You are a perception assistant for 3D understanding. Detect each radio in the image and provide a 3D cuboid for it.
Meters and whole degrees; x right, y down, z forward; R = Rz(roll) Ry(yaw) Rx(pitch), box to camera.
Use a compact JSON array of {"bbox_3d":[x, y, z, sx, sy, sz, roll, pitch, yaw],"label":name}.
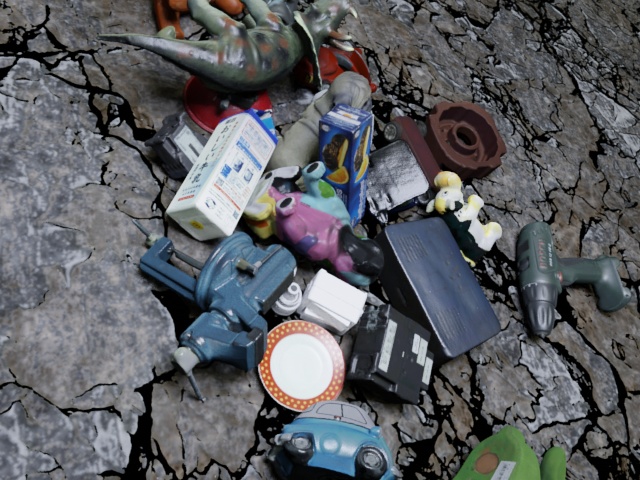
[{"bbox_3d":[0.184,0.078,0.874,0.131,0.073,0.229,-14,70,-30],"label":"radio"}]

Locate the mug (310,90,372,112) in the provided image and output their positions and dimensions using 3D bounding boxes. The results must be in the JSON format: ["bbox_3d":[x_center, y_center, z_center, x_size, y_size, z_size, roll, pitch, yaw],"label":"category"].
[{"bbox_3d":[0.040,-0.232,0.986,0.107,0.080,0.109,40,59,13],"label":"mug"}]

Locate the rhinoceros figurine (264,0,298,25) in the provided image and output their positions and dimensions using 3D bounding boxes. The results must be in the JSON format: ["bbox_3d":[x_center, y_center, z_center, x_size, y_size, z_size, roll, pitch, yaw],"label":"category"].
[{"bbox_3d":[-0.082,-0.425,1.033,0.073,0.112,0.190,4,47,-1],"label":"rhinoceros figurine"}]

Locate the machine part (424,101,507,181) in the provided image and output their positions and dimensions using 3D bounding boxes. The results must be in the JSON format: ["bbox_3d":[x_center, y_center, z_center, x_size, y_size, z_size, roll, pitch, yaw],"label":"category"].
[{"bbox_3d":[0.287,-0.200,1.085,0.179,0.056,0.179,9,60,-17],"label":"machine part"}]

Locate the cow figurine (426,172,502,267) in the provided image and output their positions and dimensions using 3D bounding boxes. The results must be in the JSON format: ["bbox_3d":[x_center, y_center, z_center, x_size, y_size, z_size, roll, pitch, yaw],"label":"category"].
[{"bbox_3d":[0.239,-0.035,0.938,0.167,0.068,0.098,48,67,-20],"label":"cow figurine"}]

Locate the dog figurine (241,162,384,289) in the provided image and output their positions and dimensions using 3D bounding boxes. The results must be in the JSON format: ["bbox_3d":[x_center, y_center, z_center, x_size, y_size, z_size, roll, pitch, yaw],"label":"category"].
[{"bbox_3d":[-0.002,-0.003,0.828,0.219,0.192,0.108,53,57,-29],"label":"dog figurine"}]

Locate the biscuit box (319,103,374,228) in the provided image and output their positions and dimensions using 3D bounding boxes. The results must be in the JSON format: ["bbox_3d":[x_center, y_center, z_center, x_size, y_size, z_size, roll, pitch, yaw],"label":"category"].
[{"bbox_3d":[0.037,-0.105,0.835,0.063,0.202,0.059,24,49,23],"label":"biscuit box"}]

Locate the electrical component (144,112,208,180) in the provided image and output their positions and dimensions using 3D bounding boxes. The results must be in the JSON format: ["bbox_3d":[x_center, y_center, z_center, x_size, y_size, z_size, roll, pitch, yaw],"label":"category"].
[{"bbox_3d":[-0.206,-0.132,0.840,0.119,0.048,0.075,52,47,-39],"label":"electrical component"}]

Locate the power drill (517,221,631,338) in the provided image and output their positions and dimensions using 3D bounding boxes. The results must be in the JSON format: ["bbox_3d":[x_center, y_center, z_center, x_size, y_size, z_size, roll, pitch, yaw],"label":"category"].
[{"bbox_3d":[0.456,0.083,0.987,0.207,0.086,0.232,7,57,-10],"label":"power drill"}]

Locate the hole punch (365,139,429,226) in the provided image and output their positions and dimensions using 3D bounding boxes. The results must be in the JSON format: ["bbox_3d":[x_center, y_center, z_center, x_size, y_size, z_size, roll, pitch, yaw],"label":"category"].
[{"bbox_3d":[0.115,-0.099,0.946,0.116,0.092,0.142,-23,82,-5],"label":"hole punch"}]

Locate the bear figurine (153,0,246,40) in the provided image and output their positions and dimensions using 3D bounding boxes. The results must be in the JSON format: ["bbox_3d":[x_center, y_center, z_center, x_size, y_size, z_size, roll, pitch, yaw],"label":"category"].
[{"bbox_3d":[-0.201,-0.439,0.984,0.196,0.120,0.132,-7,69,-32],"label":"bear figurine"}]

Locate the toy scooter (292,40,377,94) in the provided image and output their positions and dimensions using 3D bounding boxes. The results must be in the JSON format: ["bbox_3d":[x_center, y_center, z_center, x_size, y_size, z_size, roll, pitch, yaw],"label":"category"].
[{"bbox_3d":[0.037,-0.325,1.042,0.184,0.075,0.135,-31,77,-38],"label":"toy scooter"}]

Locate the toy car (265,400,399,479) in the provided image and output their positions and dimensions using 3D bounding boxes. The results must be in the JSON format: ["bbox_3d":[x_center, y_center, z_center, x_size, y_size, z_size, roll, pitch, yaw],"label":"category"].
[{"bbox_3d":[0.018,0.260,0.688,0.162,0.109,0.103,17,44,-4],"label":"toy car"}]

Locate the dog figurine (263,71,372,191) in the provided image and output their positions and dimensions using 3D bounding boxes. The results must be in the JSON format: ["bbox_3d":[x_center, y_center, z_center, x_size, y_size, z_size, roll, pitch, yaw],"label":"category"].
[{"bbox_3d":[-0.010,-0.173,0.864,0.121,0.190,0.172,35,56,-1],"label":"dog figurine"}]

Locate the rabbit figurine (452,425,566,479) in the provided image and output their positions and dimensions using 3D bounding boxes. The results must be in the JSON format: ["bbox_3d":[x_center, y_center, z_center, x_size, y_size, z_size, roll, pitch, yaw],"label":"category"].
[{"bbox_3d":[0.281,0.358,0.750,0.170,0.121,0.159,52,47,-11],"label":"rabbit figurine"}]

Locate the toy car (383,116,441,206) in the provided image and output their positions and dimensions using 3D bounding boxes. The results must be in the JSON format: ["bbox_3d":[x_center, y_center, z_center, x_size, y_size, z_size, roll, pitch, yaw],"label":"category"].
[{"bbox_3d":[0.189,-0.143,1.011,0.089,0.053,0.202,-13,74,-43],"label":"toy car"}]

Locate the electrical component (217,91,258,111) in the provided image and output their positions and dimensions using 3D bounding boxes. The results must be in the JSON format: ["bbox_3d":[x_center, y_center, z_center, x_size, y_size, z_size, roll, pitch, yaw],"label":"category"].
[{"bbox_3d":[-0.133,-0.244,0.885,0.063,0.021,0.094,19,56,-12],"label":"electrical component"}]

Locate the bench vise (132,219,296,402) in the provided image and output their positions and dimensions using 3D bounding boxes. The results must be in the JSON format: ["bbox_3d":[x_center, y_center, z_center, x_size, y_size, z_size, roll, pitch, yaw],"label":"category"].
[{"bbox_3d":[-0.156,0.065,0.718,0.241,0.128,0.223,28,63,19],"label":"bench vise"}]

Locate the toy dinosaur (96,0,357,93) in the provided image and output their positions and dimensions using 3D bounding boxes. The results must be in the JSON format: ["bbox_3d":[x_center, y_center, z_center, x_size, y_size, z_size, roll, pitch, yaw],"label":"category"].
[{"bbox_3d":[-0.117,-0.295,0.844,0.405,0.131,0.192,-34,75,-31],"label":"toy dinosaur"}]

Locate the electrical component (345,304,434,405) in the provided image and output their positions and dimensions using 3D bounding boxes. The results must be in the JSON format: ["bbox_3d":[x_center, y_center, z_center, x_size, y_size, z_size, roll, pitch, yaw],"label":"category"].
[{"bbox_3d":[0.107,0.170,0.773,0.134,0.058,0.115,38,59,-33],"label":"electrical component"}]
